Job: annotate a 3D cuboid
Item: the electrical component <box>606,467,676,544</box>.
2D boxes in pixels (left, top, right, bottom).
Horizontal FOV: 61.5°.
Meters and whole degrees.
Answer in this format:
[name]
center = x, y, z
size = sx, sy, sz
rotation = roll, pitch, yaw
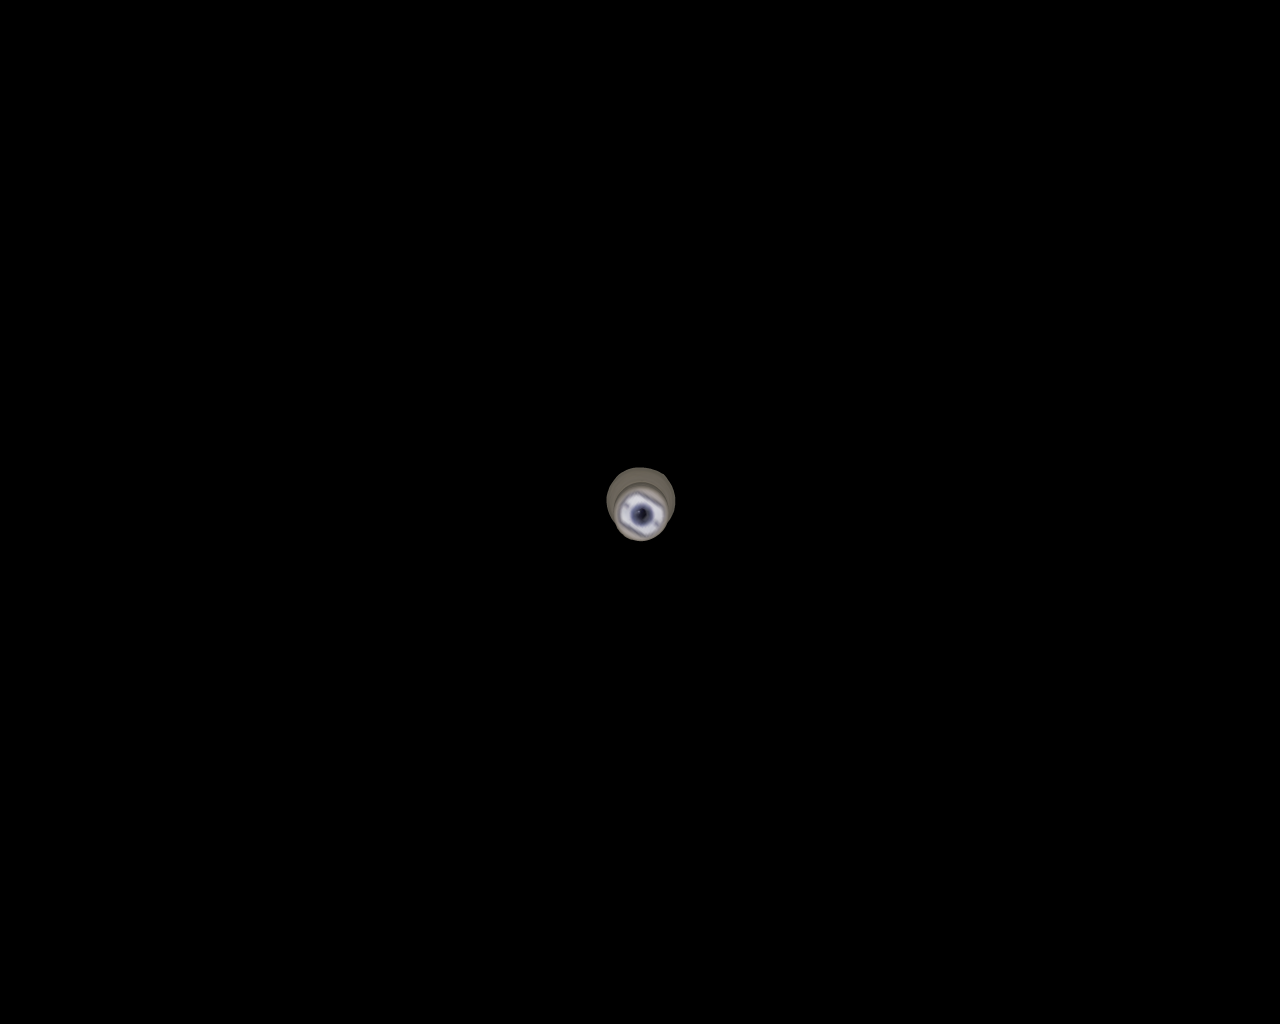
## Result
[electrical component]
center = 0.001, -0.003, 0.650
size = 0.044, 0.044, 0.065
rotation = 0, 8, 0
